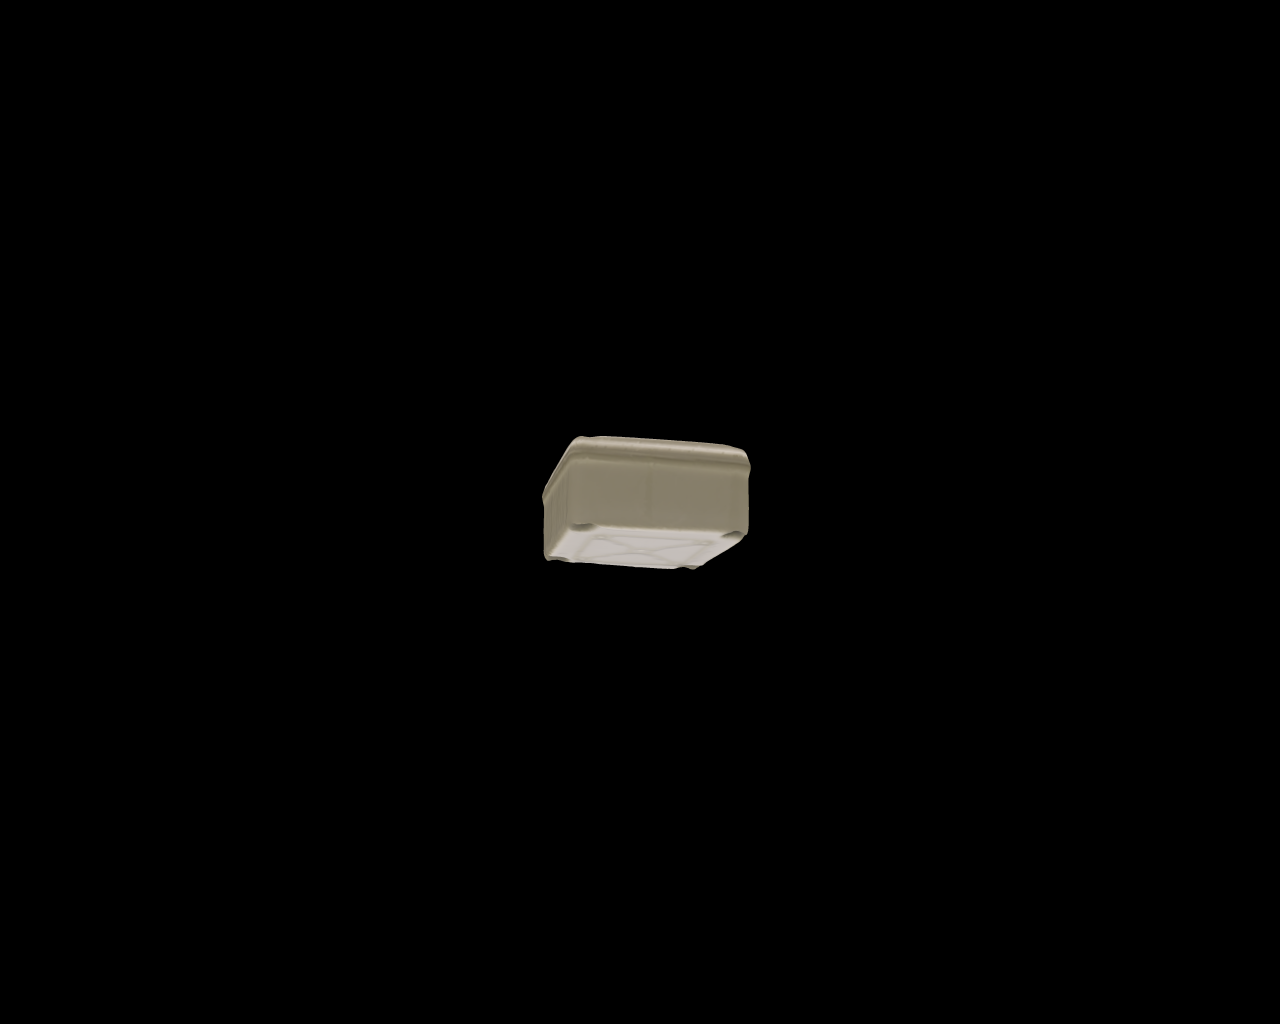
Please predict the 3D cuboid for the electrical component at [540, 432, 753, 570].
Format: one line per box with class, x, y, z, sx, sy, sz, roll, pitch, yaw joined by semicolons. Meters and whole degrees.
electrical component;0.001;-0.003;0.650;0.109;0.056;0.108;4;-15;-14
